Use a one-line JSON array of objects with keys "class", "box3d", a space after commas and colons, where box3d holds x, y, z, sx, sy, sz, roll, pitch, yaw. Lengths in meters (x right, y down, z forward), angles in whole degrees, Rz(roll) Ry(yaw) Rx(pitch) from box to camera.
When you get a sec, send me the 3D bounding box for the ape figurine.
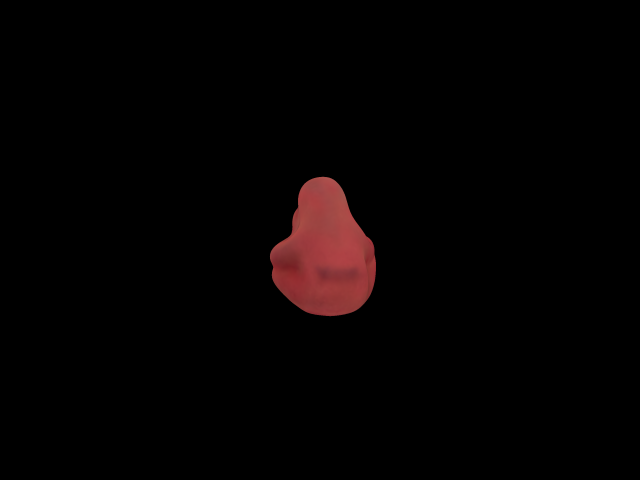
[{"class": "ape figurine", "box3d": [0.004, 0.001, 0.400, 0.078, 0.092, 0.076, -2, 14, -7]}]
